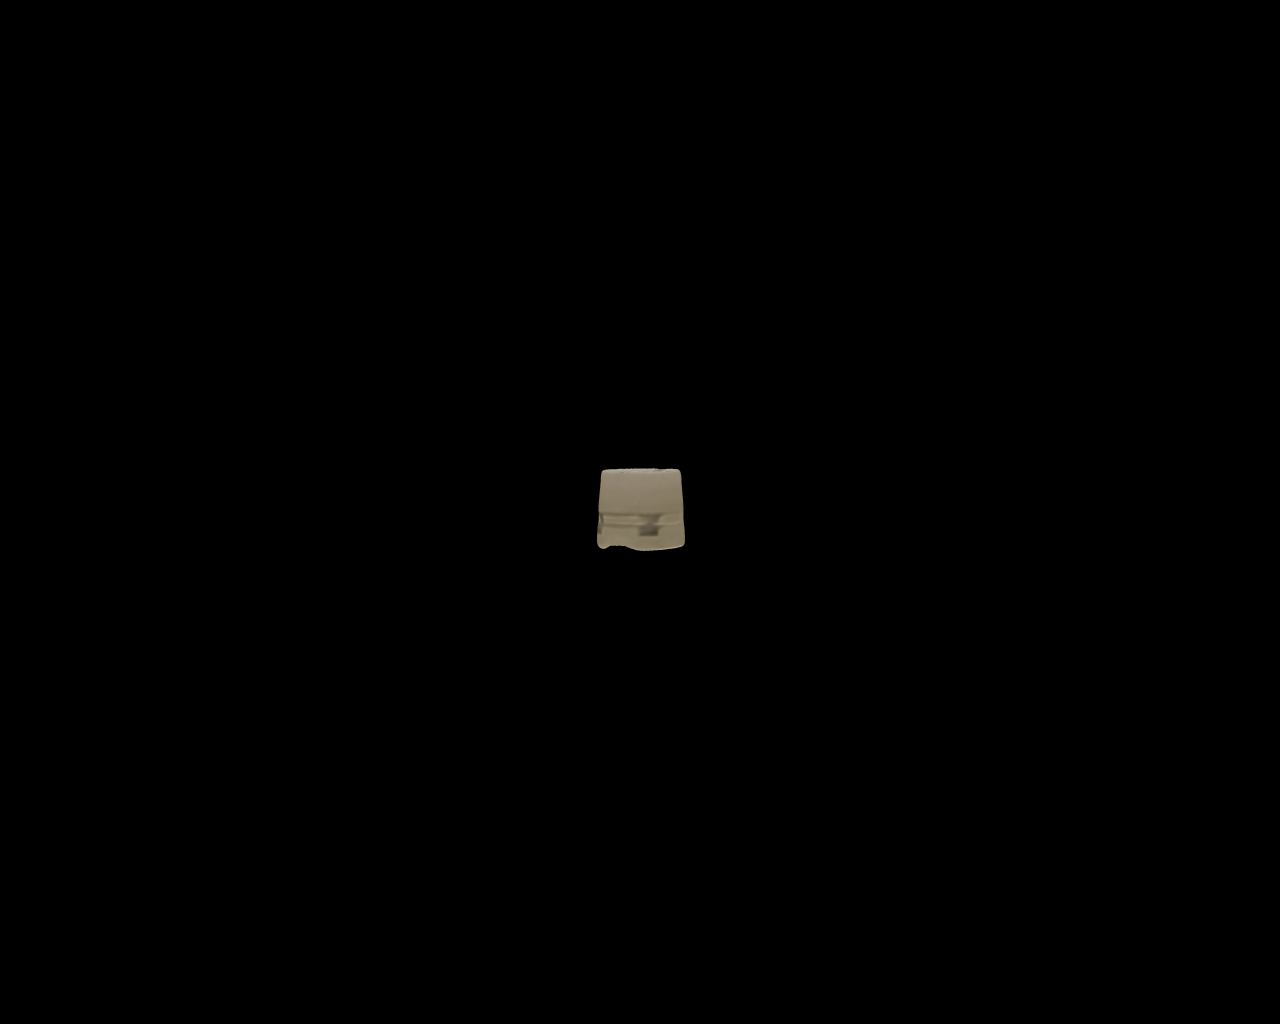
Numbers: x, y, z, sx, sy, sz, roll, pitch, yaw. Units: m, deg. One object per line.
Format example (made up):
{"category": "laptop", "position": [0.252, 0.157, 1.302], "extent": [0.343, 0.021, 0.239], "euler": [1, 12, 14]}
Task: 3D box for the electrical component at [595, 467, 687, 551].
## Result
{"category": "electrical component", "position": [0.001, -0.003, 0.650], "extent": [0.055, 0.047, 0.055], "euler": [0, 4, 0]}
